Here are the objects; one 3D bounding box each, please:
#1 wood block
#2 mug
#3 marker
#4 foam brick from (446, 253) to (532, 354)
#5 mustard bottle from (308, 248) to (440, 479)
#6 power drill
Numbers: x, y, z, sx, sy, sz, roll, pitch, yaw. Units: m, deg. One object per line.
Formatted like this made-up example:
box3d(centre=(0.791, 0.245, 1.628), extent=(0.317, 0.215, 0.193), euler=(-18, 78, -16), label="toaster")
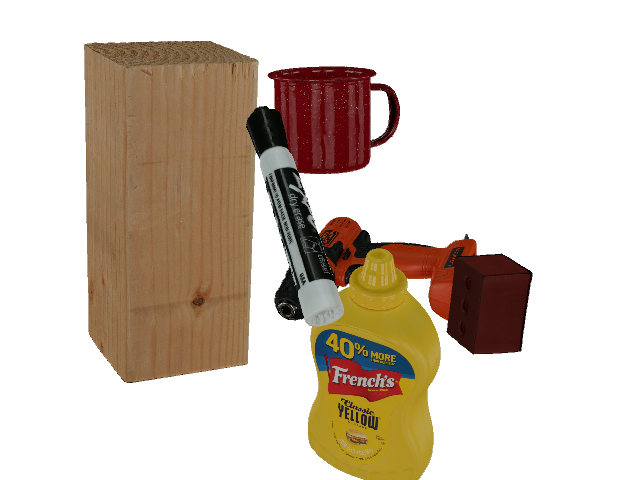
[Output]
box3d(centre=(-0.101, -0.022, 0.707), extent=(0.090, 0.206, 0.090), euler=(-6, 21, -26), label="wood block")
box3d(centre=(0.013, -0.105, 0.923), extent=(0.117, 0.081, 0.093), euler=(-7, 16, -20), label="mug")
box3d(centre=(-0.014, -0.015, 0.517), extent=(0.020, 0.121, 0.020), euler=(-14, -28, -8), label="marker")
box3d(centre=(0.151, 0.057, 0.958), extent=(0.051, 0.078, 0.053), euler=(-4, 20, -22), label="foam brick")
box3d(centre=(0.040, 0.090, 0.786), extent=(0.096, 0.192, 0.058), euler=(17, 36, 23), label="mustard bottle")
box3d(centre=(0.061, 0.037, 1.120), extent=(0.188, 0.057, 0.184), euler=(8, 32, 19), label="power drill")
